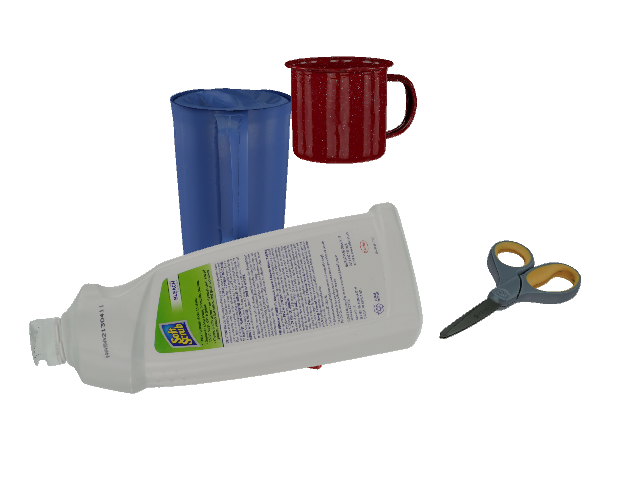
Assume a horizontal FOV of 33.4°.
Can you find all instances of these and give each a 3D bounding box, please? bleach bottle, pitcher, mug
[{"bbox_3d":[-0.065,0.042,0.711,0.250,0.102,0.068,-8,-24,-9],"label":"bleach bottle"},{"bbox_3d":[-0.098,-0.044,1.189,0.145,0.243,0.148,16,23,38],"label":"pitcher"},{"bbox_3d":[0.027,-0.114,0.923,0.117,0.081,0.093,-6,16,-18],"label":"mug"}]

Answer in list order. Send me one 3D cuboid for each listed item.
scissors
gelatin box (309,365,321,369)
[{"bbox_3d":[0.151,0.039,0.948,0.201,0.016,0.096,-10,39,-37],"label":"scissors"},{"bbox_3d":[-0.038,0.077,1.000,0.089,0.073,0.030,7,17,18],"label":"gelatin box"}]
